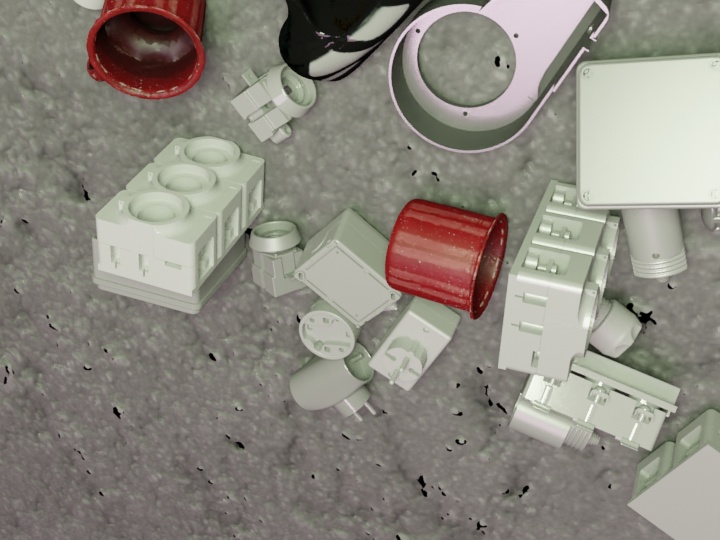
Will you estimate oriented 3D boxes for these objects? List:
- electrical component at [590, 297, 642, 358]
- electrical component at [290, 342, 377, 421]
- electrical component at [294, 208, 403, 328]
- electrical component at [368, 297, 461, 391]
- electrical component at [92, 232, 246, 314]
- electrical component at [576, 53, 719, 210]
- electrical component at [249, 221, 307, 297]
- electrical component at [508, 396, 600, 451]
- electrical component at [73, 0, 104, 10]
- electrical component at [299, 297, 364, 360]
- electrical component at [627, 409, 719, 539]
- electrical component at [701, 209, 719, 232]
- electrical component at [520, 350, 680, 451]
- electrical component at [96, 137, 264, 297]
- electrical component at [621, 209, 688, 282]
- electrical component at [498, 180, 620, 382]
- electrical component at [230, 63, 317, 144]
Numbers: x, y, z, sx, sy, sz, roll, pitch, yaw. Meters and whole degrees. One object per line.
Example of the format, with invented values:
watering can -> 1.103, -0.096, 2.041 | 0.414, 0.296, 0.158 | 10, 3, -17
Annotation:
electrical component -> 0.205, 0.042, 0.919 | 0.062, 0.043, 0.043 | 38, 128, -3
electrical component -> -0.016, 0.117, 1.060 | 0.077, 0.044, 0.079 | -32, 106, 35
electrical component -> 0.000, 0.000, 0.969 | 0.096, 0.061, 0.062 | 40, 128, -16
electrical component -> 0.044, 0.076, 0.988 | 0.047, 0.075, 0.083 | 34, 128, -1
electrical component -> -0.175, -0.019, 0.995 | 0.109, 0.108, 0.056 | 14, 123, 13
electrical component -> 0.217, -0.099, 0.788 | 0.109, 0.056, 0.108 | 1, 93, 22
electrical component -> -0.076, -0.012, 0.994 | 0.066, 0.048, 0.055 | 31, 133, 52
electrical component -> 0.183, 0.141, 0.994 | 0.081, 0.043, 0.043 | 23, 128, 7
electrical component -> -0.220, -0.252, 0.902 | 0.044, 0.044, 0.065 | 35, 133, -3
electrical component -> -0.024, 0.049, 1.016 | 0.055, 0.047, 0.055 | 11, 125, 16
electrical component -> 0.351, 0.218, 0.964 | 0.186, 0.060, 0.105 | 36, 128, -3
electrical component -> 0.292, -0.054, 0.819 | 0.062, 0.048, 0.048 | -2, 121, 15
electrical component -> 0.206, 0.107, 0.937 | 0.121, 0.079, 0.063 | 23, 90, 7
electrical component -> -0.153, -0.054, 0.936 | 0.089, 0.150, 0.061 | 15, 127, 13
electrical component -> 0.236, -0.026, 0.861 | 0.043, 0.043, 0.081 | -5, 120, 25
electrical component -> 0.160, 0.006, 0.846 | 0.062, 0.150, 0.089 | 12, 126, 16
electrical component -> -0.070, -0.145, 0.909 | 0.055, 0.048, 0.066 | -24, 110, 41
